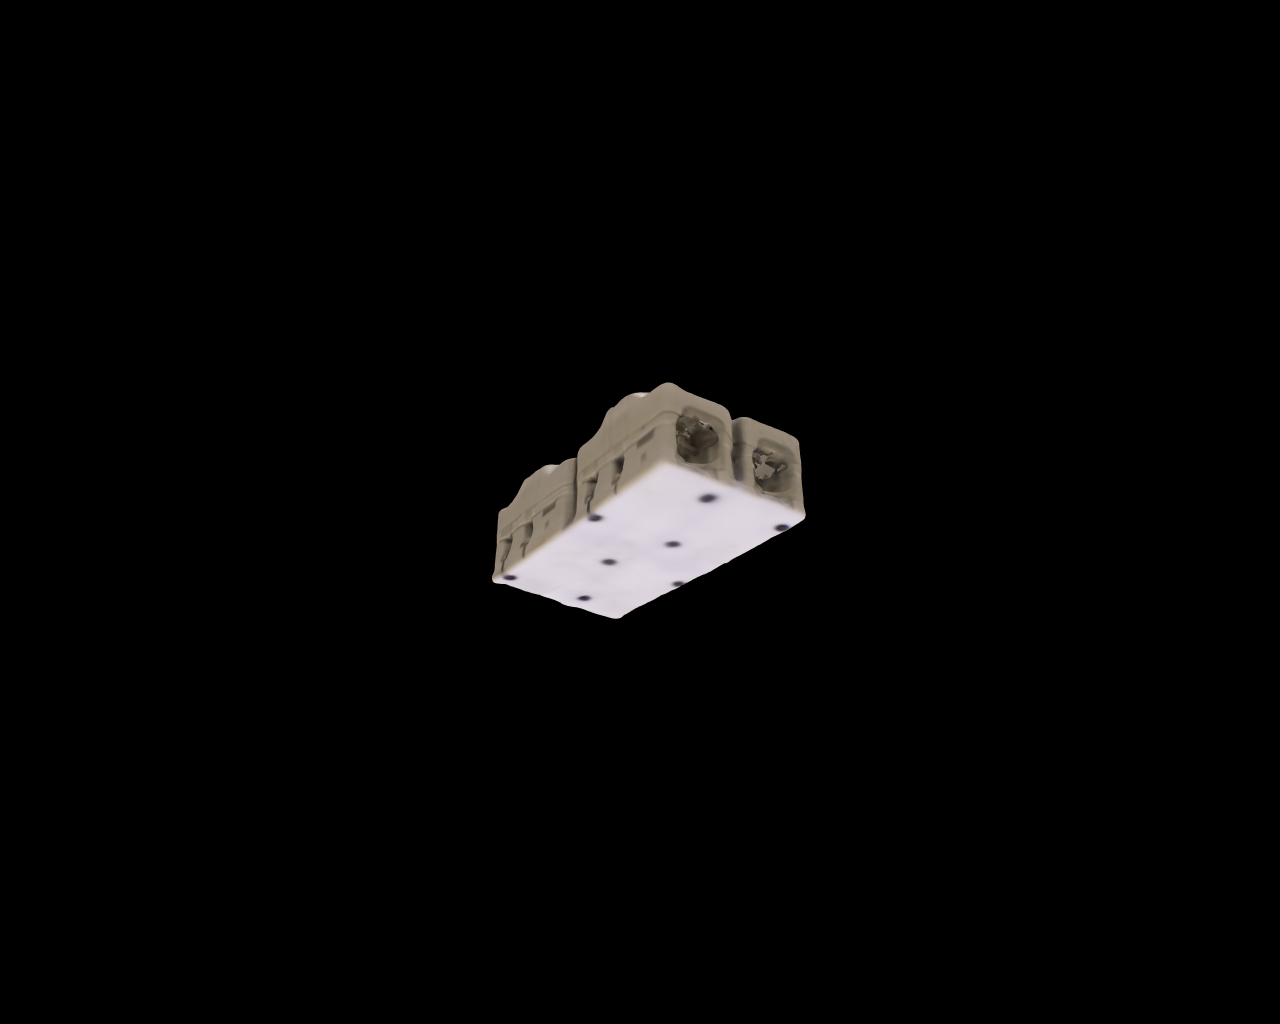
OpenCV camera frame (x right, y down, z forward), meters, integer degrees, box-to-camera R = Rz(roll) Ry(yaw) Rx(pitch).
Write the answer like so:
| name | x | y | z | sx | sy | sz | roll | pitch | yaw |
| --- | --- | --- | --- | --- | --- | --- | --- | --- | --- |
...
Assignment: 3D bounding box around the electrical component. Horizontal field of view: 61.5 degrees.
| name | x | y | z | sx | sy | sz | roll | pitch | yaw |
| --- | --- | --- | --- | --- | --- | --- | --- | --- | --- |
| electrical component | 0.001 | -0.003 | 0.650 | 0.105 | 0.060 | 0.186 | 19 | -34 | -31 |
